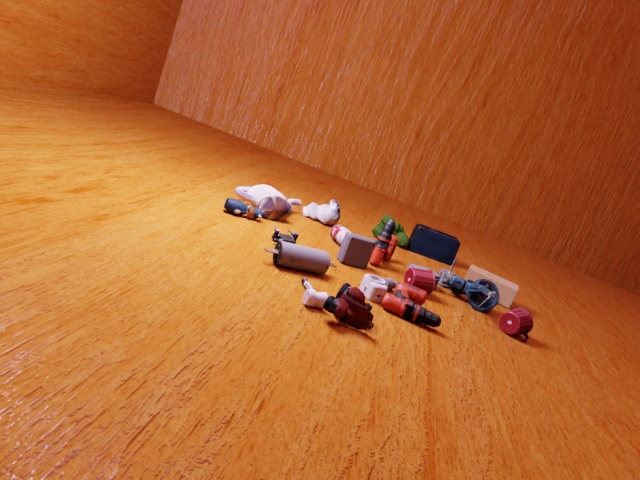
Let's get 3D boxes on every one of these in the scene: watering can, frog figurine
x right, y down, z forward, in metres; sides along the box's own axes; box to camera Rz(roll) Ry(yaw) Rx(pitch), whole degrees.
[{"bbox_3d":[-0.181,-0.158,2.138,0.347,0.103,0.228,10,19,-35],"label":"watering can"},{"bbox_3d":[0.007,-0.116,2.314,0.160,0.120,0.140,-19,34,-9],"label":"frog figurine"}]
